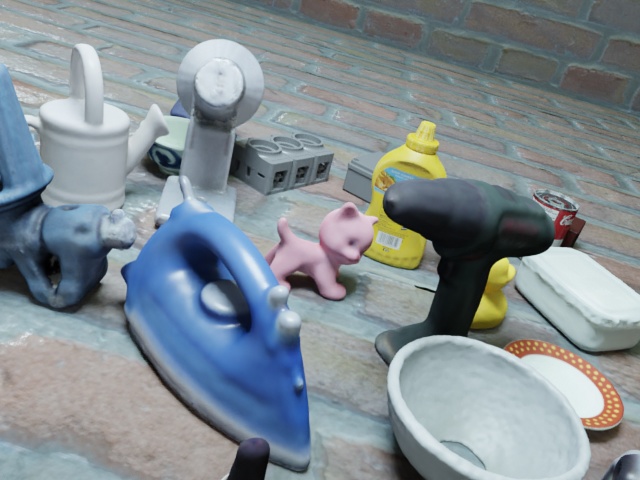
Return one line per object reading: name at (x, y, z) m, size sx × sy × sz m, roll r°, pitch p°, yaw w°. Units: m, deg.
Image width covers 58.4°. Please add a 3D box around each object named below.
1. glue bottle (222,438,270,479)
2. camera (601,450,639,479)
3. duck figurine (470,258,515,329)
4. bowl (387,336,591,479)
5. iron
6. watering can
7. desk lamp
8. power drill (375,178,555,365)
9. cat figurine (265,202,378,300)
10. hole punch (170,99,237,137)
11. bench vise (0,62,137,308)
glue bottle at (-0.049, 0.160, 0.285) m, size 0.078 × 0.173 × 0.037 m, roll 9°, pitch 29°, yaw -12°
camera at (0.258, 0.226, 0.392) m, size 0.136 × 0.101 × 0.143 m, roll 27°, pitch 30°, yaw 21°
duck figurine at (0.193, 0.054, 0.690) m, size 0.105 × 0.086 × 0.077 m, roll -5°, pitch 34°, yaw -32°
bowl at (0.127, 0.160, 0.476) m, size 0.167 × 0.075 × 0.167 m, roll 12°, pitch 28°, yaw -6°
iron at (-0.073, 0.057, 0.493) m, size 0.119 × 0.141 × 0.257 m, roll -12°, pitch 38°, yaw -40°
watering can at (-0.274, -0.136, 0.688) m, size 0.100 × 0.194 × 0.173 m, roll 31°, pitch 32°, yaw 28°
desk lamp at (-0.139, -0.145, 0.750) m, size 0.118 × 0.213 × 0.203 m, roll 9°, pitch 29°, yaw -12°
power drill at (0.129, 0.035, 0.562) m, size 0.230 × 0.208 × 0.075 m, roll -7°, pitch 35°, yaw -36°
cat figurine at (0.006, 0.002, 0.657) m, size 0.128 × 0.118 × 0.067 m, roll 6°, pitch 29°, yaw -16°
hole punch at (-0.192, -0.214, 0.981) m, size 0.108 × 0.091 × 0.101 m, roll 17°, pitch 28°, yaw 4°
bench vise at (-0.269, -0.059, 0.524) m, size 0.208 × 0.220 × 0.121 m, roll 7°, pitch 29°, yaw -14°
